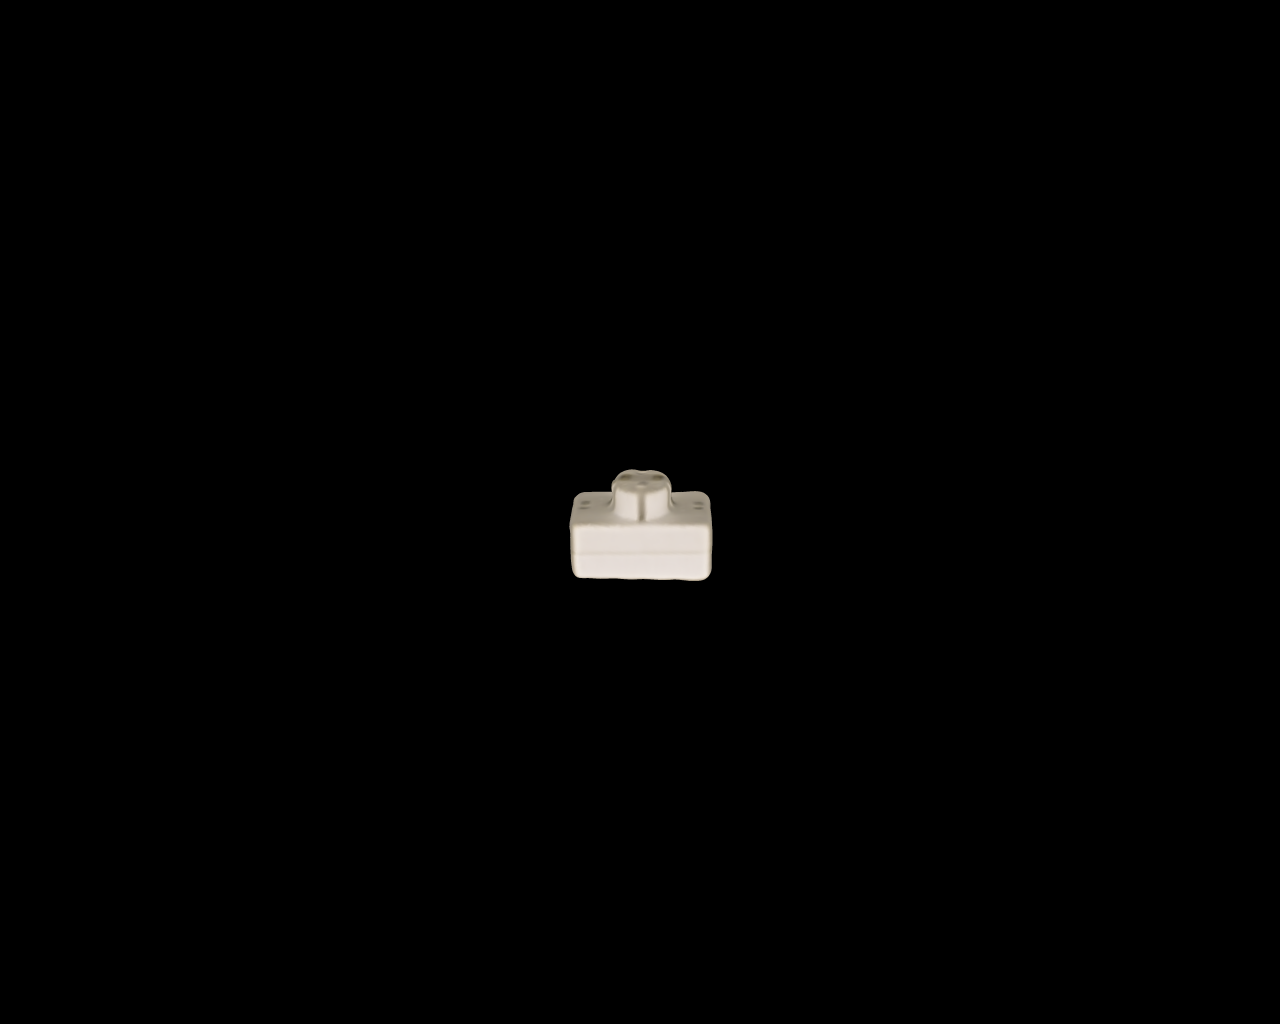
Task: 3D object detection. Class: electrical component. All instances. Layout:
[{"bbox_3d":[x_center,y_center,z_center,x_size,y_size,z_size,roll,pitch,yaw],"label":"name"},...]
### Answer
[{"bbox_3d":[0.001,-0.003,0.650,0.083,0.075,0.047,0,25,0],"label":"electrical component"}]
